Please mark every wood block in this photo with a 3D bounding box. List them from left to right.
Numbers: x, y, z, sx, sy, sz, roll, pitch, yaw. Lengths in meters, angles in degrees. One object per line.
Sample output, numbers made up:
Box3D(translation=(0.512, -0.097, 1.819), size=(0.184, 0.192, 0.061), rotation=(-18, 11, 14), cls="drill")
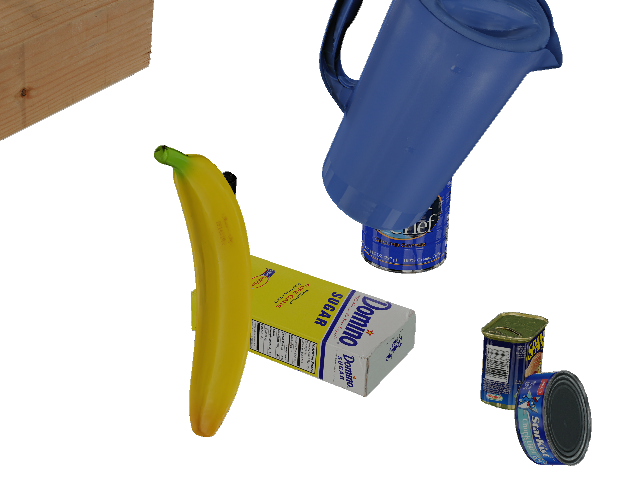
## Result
Box3D(translation=(-0.246, -0.168, 0.914), size=(0.090, 0.091, 0.205), rotation=(30, 42, 21), cls="wood block")

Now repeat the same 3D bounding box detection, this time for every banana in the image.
Box3D(translation=(-0.072, 0.027, 0.688), size=(0.037, 0.198, 0.069), rotation=(9, 24, 40), cls="banana")

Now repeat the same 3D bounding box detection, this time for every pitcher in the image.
Box3D(translation=(0.080, -0.128, 0.932), size=(0.144, 0.149, 0.243), rotation=(-9, -35, -33), cls="pitcher")

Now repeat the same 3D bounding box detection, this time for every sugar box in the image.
Box3D(translation=(-0.015, 0.068, 0.920), size=(0.176, 0.048, 0.093), rotation=(15, 30, 26), cls="sugar box")

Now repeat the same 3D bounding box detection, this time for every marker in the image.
Box3D(translation=(-0.097, -0.022, 1.123), size=(0.020, 0.121, 0.020), rotation=(2, 41, -2), cls="marker")

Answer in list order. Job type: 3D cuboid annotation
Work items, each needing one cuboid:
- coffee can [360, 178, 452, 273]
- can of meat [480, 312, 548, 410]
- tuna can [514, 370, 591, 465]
Box3D(translation=(0.099, -0.047, 1.230), size=(0.103, 0.140, 0.103), rotation=(0, 28, 0), cls="coffee can")
Box3D(translation=(0.215, 0.134, 1.193), size=(0.058, 0.084, 0.102), rotation=(8, 13, 25), cls="can of meat")
Box3D(translation=(0.213, 0.163, 0.977), size=(0.034, 0.086, 0.085), rotation=(-11, -7, 40), cls="tuna can")
